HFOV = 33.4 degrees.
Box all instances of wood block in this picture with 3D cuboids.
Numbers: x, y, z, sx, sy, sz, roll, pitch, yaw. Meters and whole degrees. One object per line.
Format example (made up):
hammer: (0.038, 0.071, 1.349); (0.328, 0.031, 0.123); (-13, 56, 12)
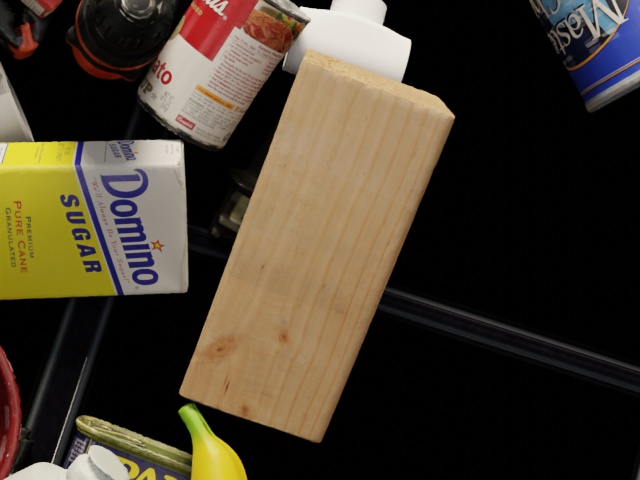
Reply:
wood block: (-0.004, 0.001, 0.635); (0.090, 0.091, 0.206); (20, 104, -5)

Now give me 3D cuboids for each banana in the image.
banana: (-0.091, 0.196, 0.612); (0.070, 0.037, 0.198); (25, 83, 19)

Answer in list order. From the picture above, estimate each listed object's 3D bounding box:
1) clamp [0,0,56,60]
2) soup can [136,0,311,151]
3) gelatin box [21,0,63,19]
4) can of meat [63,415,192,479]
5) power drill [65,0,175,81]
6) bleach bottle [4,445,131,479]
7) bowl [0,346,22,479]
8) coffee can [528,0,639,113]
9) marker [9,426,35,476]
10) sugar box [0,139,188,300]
clamp: (-0.223, -0.221, 0.685); (0.164, 0.036, 0.210); (-6, 89, -23)
soup can: (-0.062, -0.116, 0.672); (0.068, 0.068, 0.102); (35, 105, -2)
gelatin box: (-0.173, -0.196, 0.670); (0.073, 0.030, 0.089); (42, 68, -20)
can of meat: (-0.116, 0.166, 0.656); (0.102, 0.057, 0.084); (22, 84, -4)
power drill: (-0.085, -0.183, 0.631); (0.057, 0.185, 0.187); (33, 83, -17)
bleach bottle: (-0.190, 0.222, 0.600); (0.102, 0.068, 0.251); (41, 97, 4)
bowl: (-0.259, 0.109, 0.644); (0.162, 0.055, 0.162); (1, 83, -7)
coffee can: (0.191, -0.171, 0.710); (0.102, 0.103, 0.140); (-28, 88, -10)
marker: (-0.207, 0.173, 0.661); (0.020, 0.020, 0.121); (22, 82, -5)
sugar box: (-0.170, -0.011, 0.655); (0.176, 0.048, 0.093); (-1, 119, -5)
